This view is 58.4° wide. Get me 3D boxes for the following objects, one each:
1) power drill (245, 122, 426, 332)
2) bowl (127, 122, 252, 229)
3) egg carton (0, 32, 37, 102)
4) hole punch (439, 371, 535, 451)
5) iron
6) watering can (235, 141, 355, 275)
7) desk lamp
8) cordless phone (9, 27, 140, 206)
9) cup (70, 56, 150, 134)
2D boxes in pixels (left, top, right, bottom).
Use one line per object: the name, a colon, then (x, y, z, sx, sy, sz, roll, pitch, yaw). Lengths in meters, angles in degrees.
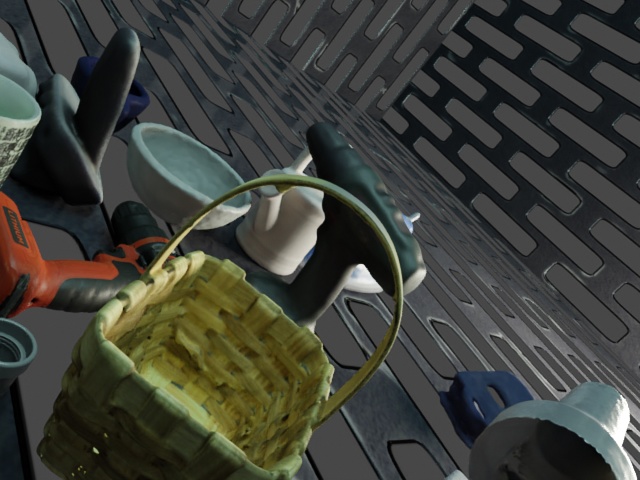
power drill: (0.006, 0.002, 0.678, 0.229, 0.208, 0.076, 48, 20, 23)
bowl: (-0.171, -0.066, 0.705, 0.168, 0.074, 0.167, 35, 19, -13)
egg carton: (-0.375, -0.183, 0.589, 0.107, 0.069, 0.151, 48, 20, 25)
hole punch: (0.233, 0.229, 0.778, 0.101, 0.091, 0.108, 28, 21, -31)
iron: (0.074, -0.001, 0.925, 0.118, 0.141, 0.259, 48, 20, 23)
watering can: (-0.023, -0.053, 0.772, 0.101, 0.194, 0.173, 41, 18, 3)
desk lamp: (0.184, 0.218, 0.513, 0.117, 0.213, 0.204, 47, 19, 21)
cordless phone: (-0.232, -0.142, 0.587, 0.094, 0.185, 0.147, 23, 24, -41)
cup: (-0.265, -0.153, 0.694, 0.092, 0.095, 0.117, 22, 25, -43)
